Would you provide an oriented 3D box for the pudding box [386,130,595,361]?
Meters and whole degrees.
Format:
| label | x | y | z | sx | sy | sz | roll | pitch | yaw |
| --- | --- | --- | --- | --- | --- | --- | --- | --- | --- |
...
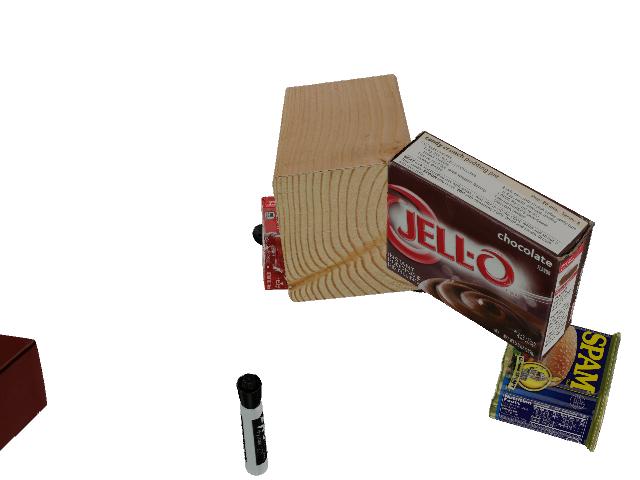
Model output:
| label | x | y | z | sx | sy | sz | roll | pitch | yaw |
| --- | --- | --- | --- | --- | --- | --- | --- | --- | --- |
| pudding box | 0.089 | 0.003 | 0.588 | 0.114 | 0.090 | 0.039 | 30 | 58 | 26 |

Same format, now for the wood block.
| label | x | y | z | sx | sy | sz | roll | pitch | yaw |
| --- | --- | --- | --- | --- | --- | --- | --- | --- | --- |
| wood block | 0.020 | -0.045 | 0.760 | 0.091 | 0.090 | 0.206 | -6 | 24 | 3 |

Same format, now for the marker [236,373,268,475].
| label | x | y | z | sx | sy | sz | roll | pitch | yaw |
| --- | --- | --- | --- | --- | --- | --- | --- | --- | --- |
| marker | -0.053 | 0.144 | 0.834 | 0.020 | 0.020 | 0.121 | 0 | -43 | 0 |

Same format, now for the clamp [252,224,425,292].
| label | x | y | z | sx | sy | sz | roll | pitch | yaw |
| --- | --- | --- | --- | --- | --- | --- | --- | --- | --- |
| clamp | 0.034 | 0.006 | 1.263 | 0.210 | 0.036 | 0.164 | 32 | 39 | 24 |

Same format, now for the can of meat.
| label | x | y | z | sx | sy | sz | roll | pitch | yaw |
| --- | --- | --- | --- | --- | --- | --- | --- | --- | --- |
| can of meat | 0.186 | 0.108 | 0.848 | 0.084 | 0.057 | 0.102 | 14 | 40 | 15 |

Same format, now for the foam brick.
| label | x | y | z | sx | sy | sz | roll | pitch | yaw |
| --- | --- | --- | --- | --- | --- | --- | --- | --- | --- |
| foam brick | -0.224 | 0.102 | 0.694 | 0.053 | 0.051 | 0.078 | 6 | 29 | 22 |

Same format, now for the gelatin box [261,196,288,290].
| label | x | y | z | sx | sy | sz | roll | pitch | yaw |
| --- | --- | --- | --- | --- | --- | --- | --- | --- | --- |
| gelatin box | -0.017 | 0.001 | 0.994 | 0.073 | 0.089 | 0.030 | -2 | 27 | -5 |
